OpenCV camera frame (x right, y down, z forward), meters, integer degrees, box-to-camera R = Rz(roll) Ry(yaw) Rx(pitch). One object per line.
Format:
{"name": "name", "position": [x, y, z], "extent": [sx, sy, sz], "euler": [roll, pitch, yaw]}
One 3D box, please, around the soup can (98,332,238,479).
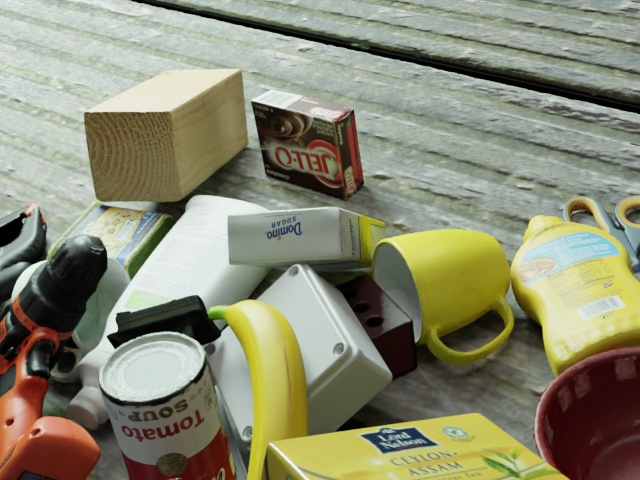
{"name": "soup can", "position": [-0.093, 0.117, 0.664], "extent": [0.068, 0.102, 0.068], "euler": [-7, 33, 4]}

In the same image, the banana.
{"name": "banana", "position": [-0.036, 0.112, 0.723], "extent": [0.037, 0.070, 0.198], "euler": [17, 43, -31]}

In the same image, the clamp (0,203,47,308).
{"name": "clamp", "position": [-0.313, 0.029, 1.021], "extent": [0.120, 0.039, 0.171], "euler": [21, 52, 28]}

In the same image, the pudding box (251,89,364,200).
{"name": "pudding box", "position": [-0.012, -0.098, 1.078], "extent": [0.114, 0.090, 0.039], "euler": [21, 44, 38]}

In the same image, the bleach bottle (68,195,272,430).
{"name": "bleach bottle", "position": [-0.132, 0.061, 0.908], "extent": [0.103, 0.068, 0.250], "euler": [9, 42, 29]}

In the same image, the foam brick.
{"name": "foam brick", "position": [0.036, 0.073, 0.853], "extent": [0.053, 0.051, 0.078], "euler": [-23, 36, -17]}

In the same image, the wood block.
{"name": "wood block", "position": [-0.150, -0.111, 1.085], "extent": [0.091, 0.090, 0.206], "euler": [0, 19, 15]}

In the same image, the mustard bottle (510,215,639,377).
{"name": "mustard bottle", "position": [0.205, 0.037, 0.853], "extent": [0.096, 0.058, 0.191], "euler": [-20, 35, 3]}

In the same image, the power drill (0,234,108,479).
{"name": "power drill", "position": [-0.206, 0.107, 0.789], "extent": [0.057, 0.185, 0.188], "euler": [24, 25, -29]}

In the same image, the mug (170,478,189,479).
{"name": "mug", "position": [-0.066, 0.188, 0.553], "extent": [0.082, 0.093, 0.117], "euler": [18, 27, 29]}

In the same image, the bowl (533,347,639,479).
{"name": "bowl", "position": [0.222, 0.143, 0.700], "extent": [0.162, 0.055, 0.162], "euler": [-7, 35, 5]}

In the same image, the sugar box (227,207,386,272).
{"name": "sugar box", "position": [-0.006, 0.001, 0.886], "extent": [0.093, 0.048, 0.176], "euler": [-4, -6, 14]}

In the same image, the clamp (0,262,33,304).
{"name": "clamp", "position": [-0.373, 0.074, 0.943], "extent": [0.165, 0.036, 0.209], "euler": [19, 56, 33]}

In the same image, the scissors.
{"name": "scissors", "position": [0.276, 0.014, 0.906], "extent": [0.096, 0.016, 0.202], "euler": [-16, 35, -8]}

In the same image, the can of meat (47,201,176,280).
{"name": "can of meat", "position": [-0.190, 0.012, 0.996], "extent": [0.084, 0.057, 0.102], "euler": [7, 38, 21]}
